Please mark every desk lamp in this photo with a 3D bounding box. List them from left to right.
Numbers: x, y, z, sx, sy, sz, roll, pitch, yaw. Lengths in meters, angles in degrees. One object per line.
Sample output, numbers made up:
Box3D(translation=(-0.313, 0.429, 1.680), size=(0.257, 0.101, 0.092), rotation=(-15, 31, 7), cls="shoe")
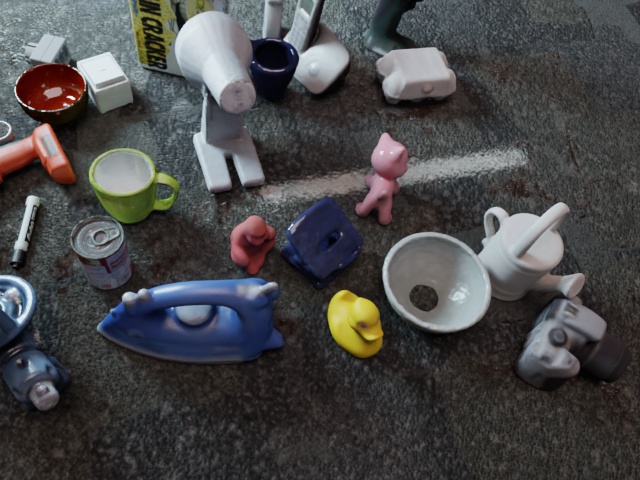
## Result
Box3D(translation=(-0.150, -0.220, 0.915), size=(0.118, 0.213, 0.203), rotation=(-14, 63, -17), cls="desk lamp")

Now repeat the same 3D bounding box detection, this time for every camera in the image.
Box3D(translation=(0.385, 0.162, 0.853), size=(0.136, 0.101, 0.143), rotation=(32, 60, 9), cls="camera")

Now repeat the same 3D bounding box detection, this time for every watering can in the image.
Box3D(translation=(0.324, 0.014, 0.873), size=(0.172, 0.194, 0.101), rotation=(32, 60, 9), cls="watering can")

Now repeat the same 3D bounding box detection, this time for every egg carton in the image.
Box3D(translation=(0.187, -0.318, 1.115), size=(0.150, 0.069, 0.107), rotation=(-10, 62, -15), cls="egg carton")

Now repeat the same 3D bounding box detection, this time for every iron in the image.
Box3D(translation=(-0.176, 0.093, 0.771), size=(0.258, 0.141, 0.118), rotation=(-1, 60, -11), cls="iron")

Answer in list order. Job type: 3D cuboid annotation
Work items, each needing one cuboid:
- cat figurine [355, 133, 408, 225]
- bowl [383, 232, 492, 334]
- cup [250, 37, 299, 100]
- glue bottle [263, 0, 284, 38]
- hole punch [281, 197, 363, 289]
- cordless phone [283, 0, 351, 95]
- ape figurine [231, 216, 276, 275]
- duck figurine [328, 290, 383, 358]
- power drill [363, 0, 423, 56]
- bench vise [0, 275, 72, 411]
Box3D(translation=(0.111, -0.109, 0.952), size=(0.067, 0.118, 0.128), rotation=(16, 59, 0), cls="cat figurine")
Box3D(translation=(0.171, 0.076, 0.881), size=(0.167, 0.075, 0.167), rotation=(4, 60, -7), cls="bowl")
Box3D(translation=(-0.099, -0.310, 1.046), size=(0.117, 0.095, 0.092), rotation=(29, 60, 8), cls="cup")
Box3D(translation=(-0.086, -0.453, 1.085), size=(0.037, 0.173, 0.078), rotation=(3, 60, -8), cls="glue bottle")
Box3D(translation=(0.008, 0.003, 0.885), size=(0.101, 0.091, 0.109), rotation=(42, 62, 15), cls="hole punch")
Box3D(translation=(-0.002, -0.374, 1.047), size=(0.094, 0.185, 0.147), rotation=(-32, 70, -24), cls="cordless phone")
Box3D(translation=(-0.101, -0.003, 0.869), size=(0.078, 0.092, 0.076), rotation=(-22, 66, -21), cls="ape figurine")
Box3D(translation=(0.057, 0.112, 0.833), size=(0.078, 0.086, 0.104), rotation=(-23, 66, -21), cls="duck figurine")
Box3D(translation=(0.165, -0.454, 1.109), size=(0.229, 0.208, 0.076), rotation=(26, 59, 6), cls="power drill")
Box3D(translation=(-0.377, 0.101, 0.685), size=(0.207, 0.220, 0.122), rotation=(29, 60, 8), cls="bench vise")
